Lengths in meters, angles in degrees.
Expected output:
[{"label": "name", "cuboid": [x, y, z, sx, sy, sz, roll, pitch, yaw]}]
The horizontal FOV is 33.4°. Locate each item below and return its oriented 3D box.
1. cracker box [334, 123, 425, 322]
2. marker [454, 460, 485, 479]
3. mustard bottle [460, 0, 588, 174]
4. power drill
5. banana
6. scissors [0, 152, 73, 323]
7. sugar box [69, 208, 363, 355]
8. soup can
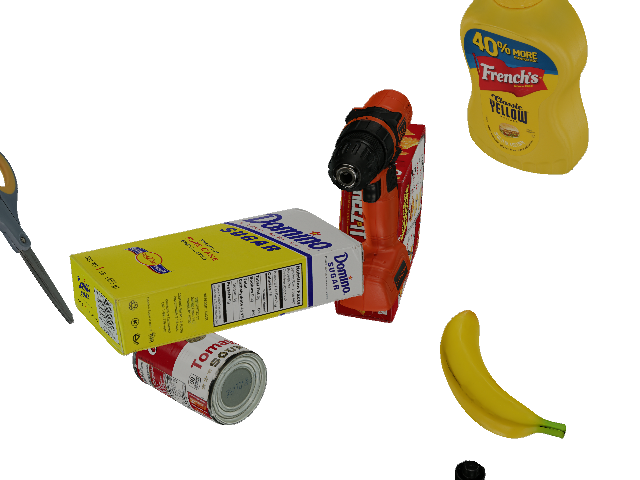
[{"label": "cracker box", "cuboid": [0.069, -0.028, 1.205, 0.072, 0.164, 0.213, 7, 23, 10]}, {"label": "marker", "cuboid": [0.091, 0.186, 0.687, 0.020, 0.121, 0.020, 1, 36, -1]}, {"label": "mustard bottle", "cuboid": [0.152, -0.137, 0.800, 0.096, 0.058, 0.191, 27, -29, 31]}, {"label": "power drill", "cuboid": [0.049, -0.031, 0.999, 0.057, 0.188, 0.184, 8, 28, 16]}, {"label": "banana", "cuboid": [0.146, 0.123, 0.969, 0.069, 0.037, 0.198, 6, 27, -22]}, {"label": "scissors", "cuboid": [-0.300, -0.015, 1.072, 0.016, 0.201, 0.096, -25, 28, 24]}, {"label": "sugar box", "cuboid": [-0.068, 0.022, 0.717, 0.176, 0.048, 0.093, -16, 25, -26]}, {"label": "soup can", "cuboid": [-0.105, 0.111, 0.921, 0.102, 0.068, 0.068, 20, 13, 39]}]
